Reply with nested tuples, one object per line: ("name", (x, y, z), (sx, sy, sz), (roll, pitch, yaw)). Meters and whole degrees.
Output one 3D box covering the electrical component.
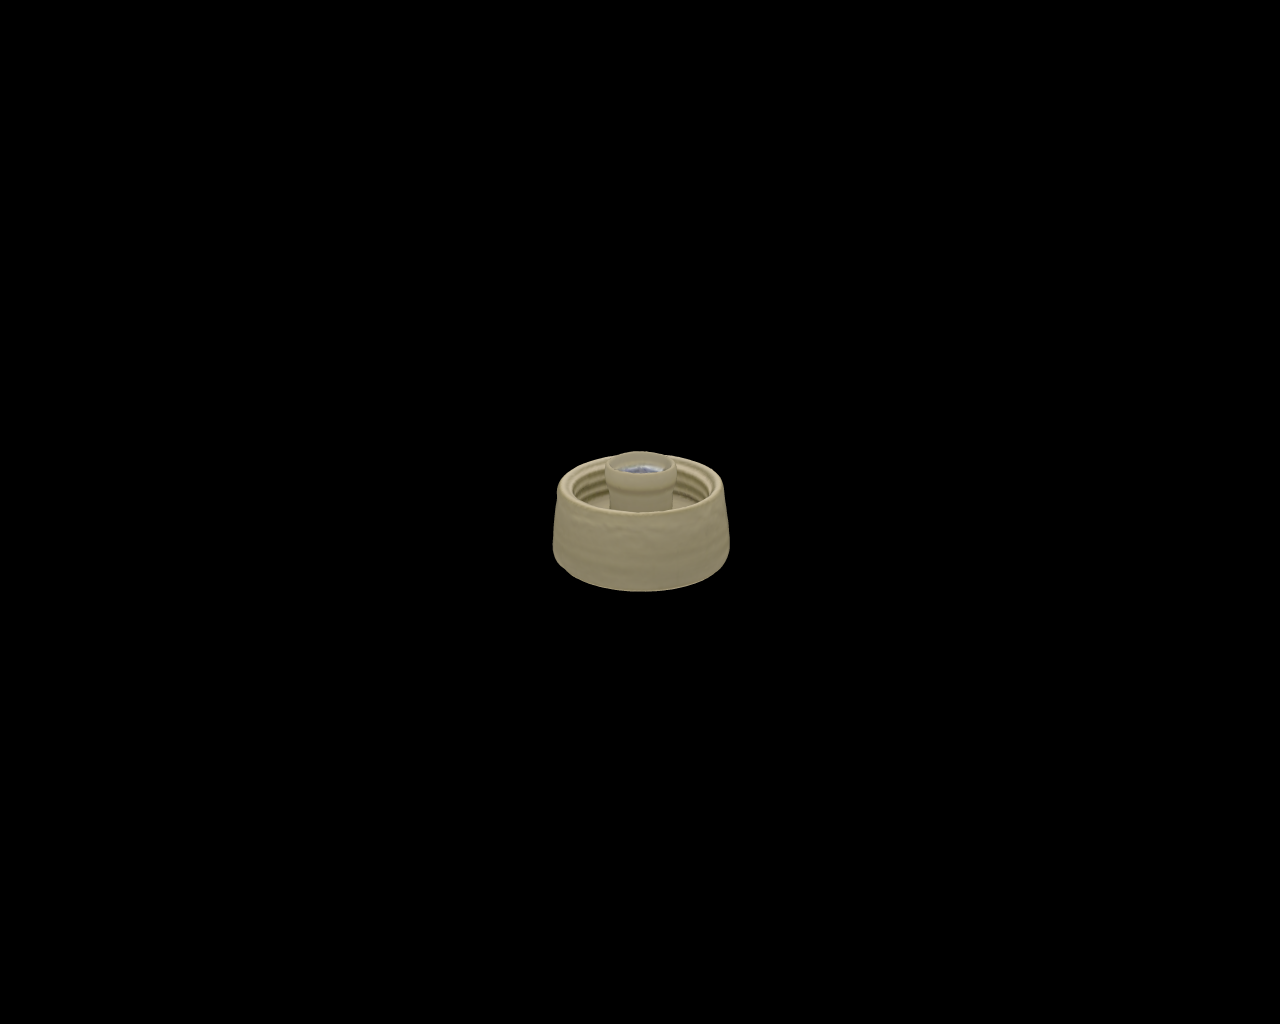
("electrical component", (0.001, -0.003, 0.650), (0.108, 0.060, 0.108), (0, 24, 0))
